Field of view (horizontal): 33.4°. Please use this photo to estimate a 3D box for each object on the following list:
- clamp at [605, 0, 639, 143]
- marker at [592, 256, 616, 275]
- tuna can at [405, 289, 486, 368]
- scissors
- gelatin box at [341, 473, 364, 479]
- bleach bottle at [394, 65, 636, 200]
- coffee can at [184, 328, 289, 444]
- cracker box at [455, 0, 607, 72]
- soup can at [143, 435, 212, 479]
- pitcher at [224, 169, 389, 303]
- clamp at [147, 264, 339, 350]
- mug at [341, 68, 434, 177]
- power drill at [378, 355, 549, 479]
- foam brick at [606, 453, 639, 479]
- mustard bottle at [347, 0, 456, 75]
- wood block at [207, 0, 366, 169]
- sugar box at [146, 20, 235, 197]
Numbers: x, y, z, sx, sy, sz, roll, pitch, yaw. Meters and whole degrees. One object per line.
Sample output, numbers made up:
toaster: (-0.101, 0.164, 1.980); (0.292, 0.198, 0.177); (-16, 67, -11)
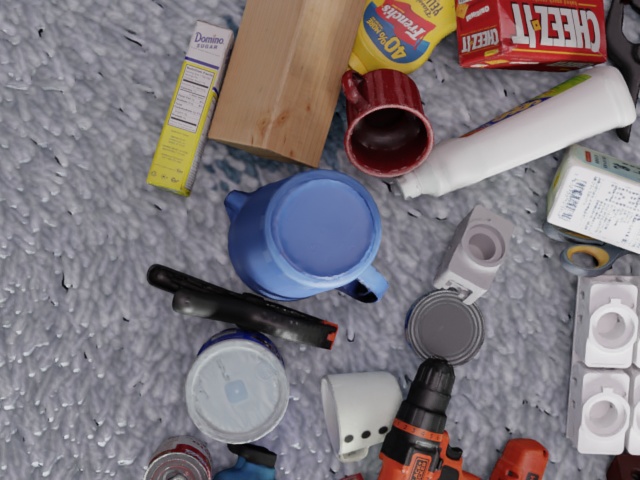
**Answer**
clamp: (0.370, -0.201, 1.170); (0.120, 0.039, 0.171); (-12, 87, 8)
marker: (0.329, 0.064, 1.189); (0.020, 0.020, 0.121); (-19, 91, -3)
tuna can: (0.136, 0.097, 1.172); (0.086, 0.034, 0.086); (0, 90, -3)
scissors: (0.341, 0.018, 1.167); (0.201, 0.016, 0.096); (16, 45, -2)
gelatin box: (0.049, 0.304, 1.148); (0.030, 0.073, 0.089); (-21, 92, -2)
bleach bottle: (0.200, -0.106, 1.140); (0.251, 0.102, 0.068); (-24, 99, -2)
coffee can: (-0.085, 0.147, 1.107); (0.102, 0.140, 0.103); (0, 90, -3)
cracker box: (0.220, -0.290, 1.122); (0.163, 0.072, 0.214); (-4, 89, -35)
soup can: (-0.148, 0.247, 1.123); (0.068, 0.102, 0.068); (0, 90, -3)
pitcher: (-0.007, 0.001, 1.060); (0.149, 0.243, 0.145); (-8, 89, -10)
clamp: (-0.076, 0.075, 1.111); (0.209, 0.165, 0.036); (19, 93, -13)
mug: (0.062, -0.134, 1.120); (0.093, 0.081, 0.117); (-35, 124, 24)
power drill: (0.151, 0.228, 1.128); (0.187, 0.057, 0.184); (20, 89, -27)
foam brick: (0.361, 0.268, 1.166); (0.078, 0.051, 0.053); (-1, 51, -4)
mustard bottle: (0.088, -0.233, 1.156); (0.191, 0.058, 0.096); (-40, 94, -2)
wood block: (-0.031, -0.189, 1.118); (0.091, 0.090, 0.206); (15, 89, 41)
sugar box: (-0.135, -0.136, 1.127); (0.048, 0.093, 0.176); (15, 89, -3)
